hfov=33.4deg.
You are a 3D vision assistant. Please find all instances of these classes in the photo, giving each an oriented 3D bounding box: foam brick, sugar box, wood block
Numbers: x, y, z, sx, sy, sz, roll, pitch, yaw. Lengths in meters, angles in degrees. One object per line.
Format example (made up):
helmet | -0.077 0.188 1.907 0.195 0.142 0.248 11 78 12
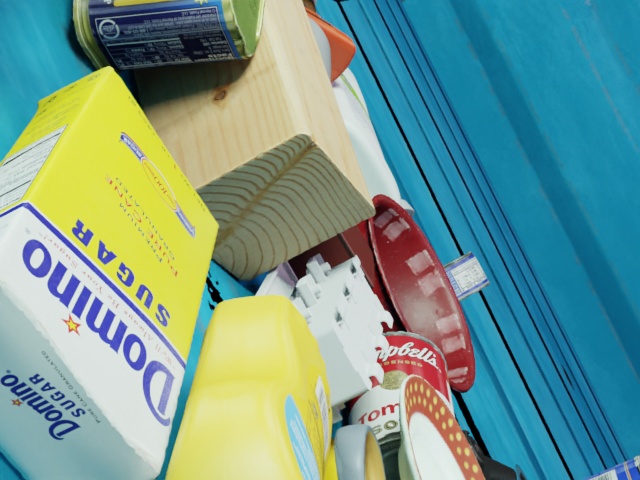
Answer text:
foam brick | -0.005 0.001 0.700 0.078 0.051 0.053 58 15 -18
sugar box | -0.086 0.009 0.400 0.093 0.048 0.176 57 14 -24
wood block | -0.050 -0.094 0.627 0.090 0.091 0.206 45 23 -50

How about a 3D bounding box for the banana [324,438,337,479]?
banana | 0.006 0.151 0.487 0.069 0.037 0.197 62 14 -3

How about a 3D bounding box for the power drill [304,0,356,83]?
power drill | -0.025 -0.214 0.910 0.184 0.057 0.188 20 37 -32

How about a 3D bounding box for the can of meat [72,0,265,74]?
can of meat | -0.075 -0.140 0.564 0.057 0.084 0.102 63 27 -59

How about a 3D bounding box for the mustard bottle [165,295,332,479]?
mustard bottle | -0.024 0.093 0.384 0.191 0.058 0.096 -90 174 -75

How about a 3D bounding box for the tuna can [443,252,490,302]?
tuna can | 0.105 0.044 0.946 0.034 0.086 0.086 62 14 4

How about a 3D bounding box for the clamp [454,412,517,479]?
clamp | 0.110 0.172 0.818 0.164 0.036 0.210 53 15 -14

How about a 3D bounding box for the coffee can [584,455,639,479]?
coffee can | 0.203 0.240 0.818 0.102 0.140 0.103 57 15 -24

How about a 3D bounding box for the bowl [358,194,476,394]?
bowl | 0.056 0.048 0.804 0.162 0.055 0.162 51 24 -33

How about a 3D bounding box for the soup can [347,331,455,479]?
soup can | 0.050 0.112 0.653 0.068 0.068 0.102 56 16 -25

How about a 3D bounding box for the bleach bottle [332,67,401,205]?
bleach bottle | 0.017 -0.100 0.944 0.102 0.068 0.251 59 12 -22

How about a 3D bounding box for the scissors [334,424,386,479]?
scissors | 0.027 0.112 0.472 0.201 0.016 0.096 -48 129 -81
